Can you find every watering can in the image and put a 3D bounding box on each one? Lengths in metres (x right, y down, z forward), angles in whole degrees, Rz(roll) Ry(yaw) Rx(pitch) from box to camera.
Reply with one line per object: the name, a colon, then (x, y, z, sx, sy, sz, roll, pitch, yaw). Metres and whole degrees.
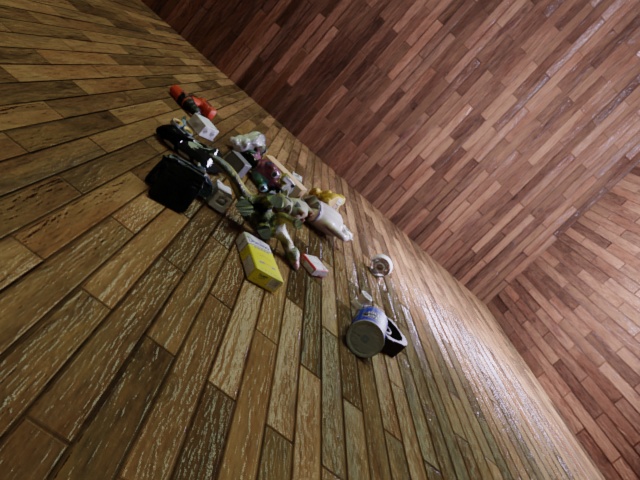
watering can: (0.007, -0.108, 2.149, 0.222, 0.103, 0.354, 33, 13, -33)

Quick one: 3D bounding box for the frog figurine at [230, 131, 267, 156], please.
frog figurine: (-0.310, -0.411, 2.162, 0.158, 0.124, 0.137, 22, -10, -35)

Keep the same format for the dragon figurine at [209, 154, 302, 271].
dragon figurine: (-0.185, -0.077, 1.516, 0.410, 0.123, 0.241, 50, -16, -2)
